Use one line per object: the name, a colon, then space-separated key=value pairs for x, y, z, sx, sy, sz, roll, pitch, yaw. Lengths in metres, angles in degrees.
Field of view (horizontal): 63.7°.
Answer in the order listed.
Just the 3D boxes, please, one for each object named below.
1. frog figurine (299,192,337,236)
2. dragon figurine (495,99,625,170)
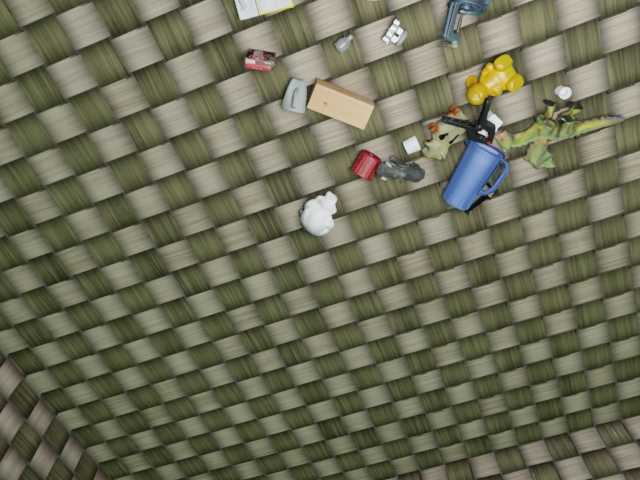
frog figurine: x=0.006 y=-0.096 z=1.902 sx=0.157 sy=0.124 sz=0.137 roll=-37 pitch=93 yaw=29
dragon figurine: x=0.823 y=-0.353 z=1.806 sx=0.410 sy=0.125 sz=0.237 roll=7 pitch=135 yaw=-2
